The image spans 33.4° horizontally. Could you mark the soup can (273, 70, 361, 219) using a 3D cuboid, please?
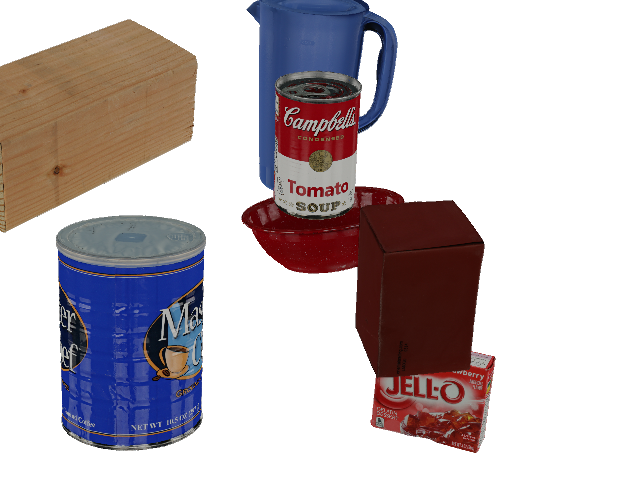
[{"bbox_3d":[-0.004,-0.076,0.850,0.068,0.102,0.068,2,27,-1],"label":"soup can"}]

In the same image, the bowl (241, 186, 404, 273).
[{"bbox_3d":[0.005,-0.008,1.054,0.162,0.055,0.162,-6,16,2],"label":"bowl"}]

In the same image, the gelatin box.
[{"bbox_3d":[0.086,0.118,0.830,0.089,0.073,0.030,12,22,18],"label":"gelatin box"}]

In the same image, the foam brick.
[{"bbox_3d":[0.049,0.024,0.552,0.053,0.078,0.051,-4,31,-10],"label":"foam brick"}]

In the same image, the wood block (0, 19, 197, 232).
[{"bbox_3d":[-0.208,-0.102,0.892,0.090,0.091,0.205,32,43,26],"label":"wood block"}]

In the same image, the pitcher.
[{"bbox_3d":[-0.006,-0.180,1.317,0.144,0.243,0.149,-10,29,-28],"label":"pitcher"}]

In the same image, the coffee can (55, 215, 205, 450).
[{"bbox_3d":[-0.134,0.063,0.759,0.103,0.140,0.103,3,17,-1],"label":"coffee can"}]
